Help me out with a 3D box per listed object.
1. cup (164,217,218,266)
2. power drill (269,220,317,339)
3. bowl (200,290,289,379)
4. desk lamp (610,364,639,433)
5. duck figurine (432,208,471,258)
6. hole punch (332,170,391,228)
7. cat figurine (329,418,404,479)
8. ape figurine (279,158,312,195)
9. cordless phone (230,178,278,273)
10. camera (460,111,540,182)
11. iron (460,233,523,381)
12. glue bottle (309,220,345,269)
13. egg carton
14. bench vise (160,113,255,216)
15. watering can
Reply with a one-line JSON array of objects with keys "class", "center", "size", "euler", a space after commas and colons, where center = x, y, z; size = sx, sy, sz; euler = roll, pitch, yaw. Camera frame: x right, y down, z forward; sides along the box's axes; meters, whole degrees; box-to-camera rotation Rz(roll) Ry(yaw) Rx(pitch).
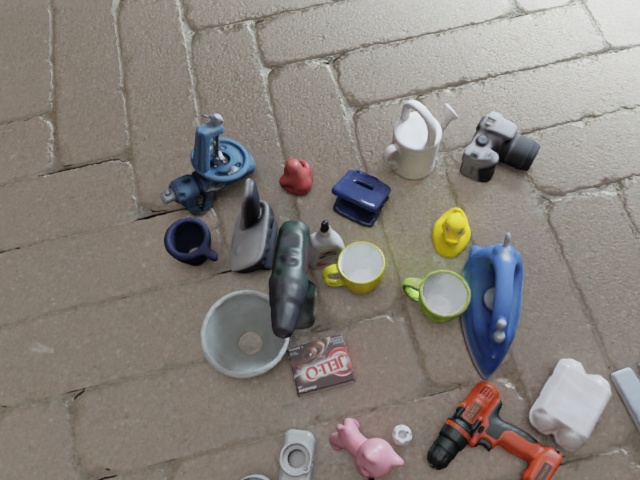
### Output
[{"class": "cup", "center": [-0.246, 0.020, 1.150], "size": [0.117, 0.095, 0.092], "euler": [30, 70, 15]}, {"class": "power drill", "center": [-0.049, 0.091, 1.048], "size": [0.075, 0.208, 0.229], "euler": [1, 66, 3]}, {"class": "bowl", "center": [-0.137, 0.184, 1.082], "size": [0.167, 0.075, 0.167], "euler": [-1, 66, 2]}, {"class": "desk lamp", "center": [0.603, 0.281, 0.934], "size": [0.118, 0.214, 0.203], "euler": [-19, 66, -6]}, {"class": "duck figurine", "center": [0.270, -0.025, 1.155], "size": [0.077, 0.086, 0.104], "euler": [16, 67, 9]}, {"class": "hole punch", "center": [0.085, -0.098, 1.192], "size": [0.108, 0.091, 0.101], "euler": [26, 69, 13]}, {"class": "cat figurine", "center": [0.076, 0.357, 0.973], "size": [0.127, 0.118, 0.067], "euler": [37, 72, 17]}, {"class": "ape figurine", "center": [-0.052, -0.141, 1.217], "size": [0.078, 0.092, 0.076], "euler": [-24, 67, -8]}, {"class": "cordless phone", "center": [-0.140, -0.025, 1.116], "size": [0.094, 0.185, 0.147], "euler": [0, 66, 3]}, {"class": "camera", "center": [0.389, -0.194, 1.219], "size": [0.136, 0.101, 0.143], "euler": [27, 69, 14]}, {"class": "iron", "center": [0.327, 0.118, 1.058], "size": [0.118, 0.141, 0.258], "euler": [7, 66, 6]}, {"class": "glue bottle", "center": [0.010, 0.004, 1.104], "size": [0.078, 0.173, 0.037], "euler": [-20, 66, -6]}, {"class": "egg carton", "center": [0.443, 0.292, 1.015], "size": [0.107, 0.069, 0.150], "euler": [33, 71, 16]}, {"class": "bench vise", "center": [-0.226, -0.146, 1.155], "size": [0.121, 0.220, 0.208], "euler": [31, 70, 15]}, {"class": "watering can", "center": [0.205, -0.221, 1.187], "size": [0.100, 0.194, 0.173], "euler": [32, 71, 15]}]
